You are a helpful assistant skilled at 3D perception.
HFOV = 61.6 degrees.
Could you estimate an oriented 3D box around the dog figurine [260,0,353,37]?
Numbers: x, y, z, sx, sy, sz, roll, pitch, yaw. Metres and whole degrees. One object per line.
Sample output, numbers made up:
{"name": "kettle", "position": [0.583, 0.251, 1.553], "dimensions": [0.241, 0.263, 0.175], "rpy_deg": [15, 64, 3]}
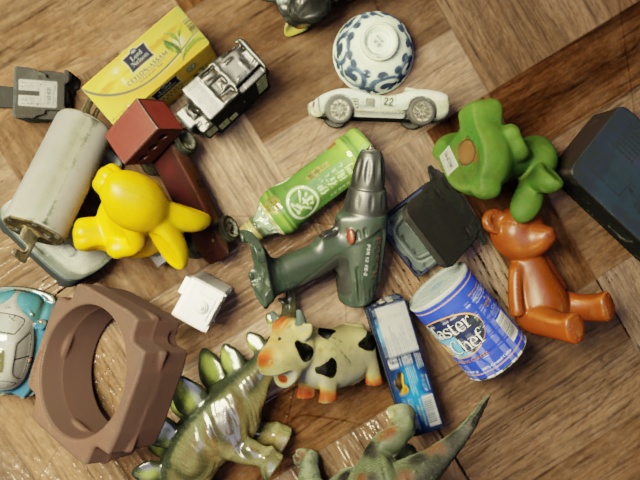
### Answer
{"name": "dog figurine", "position": [0.018, -0.383, 0.748], "dimensions": [0.219, 0.192, 0.108], "rpy_deg": [-25, 133, 22]}

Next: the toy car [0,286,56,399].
{"name": "toy car", "position": [-0.440, 0.148, 0.750], "dimensions": [0.109, 0.103, 0.161], "rpy_deg": [11, 90, -3]}

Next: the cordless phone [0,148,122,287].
{"name": "cordless phone", "position": [-0.335, -0.037, 0.765], "dimensions": [0.146, 0.089, 0.184], "rpy_deg": [45, 71, -3]}

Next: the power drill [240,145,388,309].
{"name": "power drill", "position": [-0.002, -0.002, 0.736], "dimensions": [0.207, 0.086, 0.231], "rpy_deg": [-18, 118, -25]}

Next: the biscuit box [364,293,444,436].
{"name": "biscuit box", "position": [0.123, 0.184, 0.798], "dimensions": [0.059, 0.063, 0.202], "rpy_deg": [-17, 94, -2]}

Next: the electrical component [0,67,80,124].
{"name": "electrical component", "position": [-0.409, -0.205, 0.763], "dimensions": [0.119, 0.048, 0.074], "rpy_deg": [7, 92, -5]}

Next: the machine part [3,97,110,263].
{"name": "machine part", "position": [-0.339, -0.083, 0.703], "dimensions": [0.079, 0.079, 0.243], "rpy_deg": [14, 66, -3]}

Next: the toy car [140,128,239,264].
{"name": "toy car", "position": [-0.184, -0.063, 0.769], "dimensions": [0.089, 0.053, 0.202], "rpy_deg": [-25, 95, 27]}

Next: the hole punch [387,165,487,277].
{"name": "hole punch", "position": [0.161, -0.019, 0.789], "dimensions": [0.116, 0.092, 0.142], "rpy_deg": [-39, 91, -31]}

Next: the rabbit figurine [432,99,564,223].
{"name": "rabbit figurine", "position": [0.275, -0.113, 0.754], "dimensions": [0.170, 0.121, 0.159], "rpy_deg": [-4, 53, -25]}

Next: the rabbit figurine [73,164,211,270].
{"name": "rabbit figurine", "position": [-0.228, -0.026, 0.673], "dimensions": [0.162, 0.173, 0.122], "rpy_deg": [30, 68, -7]}

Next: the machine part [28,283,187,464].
{"name": "machine part", "position": [-0.286, 0.173, 0.723], "dimensions": [0.201, 0.087, 0.201], "rpy_deg": [19, 92, 32]}

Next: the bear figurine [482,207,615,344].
{"name": "bear figurine", "position": [0.322, 0.034, 0.774], "dimensions": [0.120, 0.132, 0.195], "rpy_deg": [-17, 98, -32]}

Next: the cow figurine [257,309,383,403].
{"name": "cow figurine", "position": [-0.001, 0.155, 0.743], "dimensions": [0.195, 0.086, 0.127], "rpy_deg": [-1, 83, -43]}

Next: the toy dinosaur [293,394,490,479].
{"name": "toy dinosaur", "position": [0.056, 0.347, 0.710], "dimensions": [0.131, 0.192, 0.405], "rpy_deg": [38, 120, -15]}

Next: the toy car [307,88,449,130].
{"name": "toy car", "position": [0.083, -0.190, 0.774], "dimensions": [0.202, 0.073, 0.056], "rpy_deg": [1, 96, -3]}

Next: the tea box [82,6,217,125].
{"name": "tea box", "position": [-0.229, -0.230, 0.745], "dimensions": [0.169, 0.098, 0.068], "rpy_deg": [-39, 95, 2]}

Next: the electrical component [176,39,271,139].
{"name": "electrical component", "position": [-0.134, -0.201, 0.742], "dimensions": [0.134, 0.115, 0.058], "rpy_deg": [-43, 92, -2]}

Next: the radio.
{"name": "radio", "position": [0.470, -0.074, 0.800], "dimensions": [0.229, 0.073, 0.131], "rpy_deg": [42, 91, -2]}

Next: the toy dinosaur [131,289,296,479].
{"name": "toy dinosaur", "position": [-0.141, 0.263, 0.770], "dimensions": [0.198, 0.105, 0.471], "rpy_deg": [37, 82, 0]}
